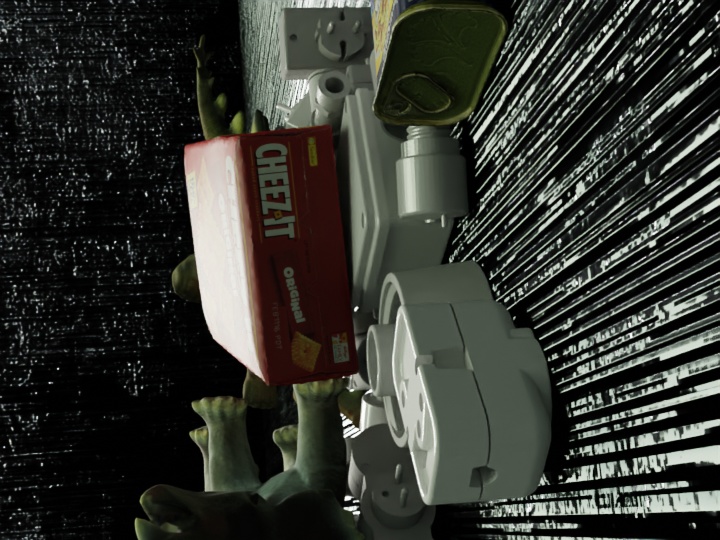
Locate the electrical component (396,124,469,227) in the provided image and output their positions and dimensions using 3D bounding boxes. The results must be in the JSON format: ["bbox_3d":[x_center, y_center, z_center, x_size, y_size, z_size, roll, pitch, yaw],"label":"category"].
[{"bbox_3d":[0.041,-0.062,0.614,0.040,0.040,0.078,161,107,-81],"label":"electrical component"}]

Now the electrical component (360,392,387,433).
[{"bbox_3d":[0.017,0.126,0.829,0.044,0.044,0.065,-120,34,-72],"label":"electrical component"}]

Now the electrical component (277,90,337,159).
[{"bbox_3d":[-0.033,-0.112,0.844,0.047,0.076,0.083,-57,-27,-12],"label":"electrical component"}]

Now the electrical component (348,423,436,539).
[{"bbox_3d":[0.026,0.162,0.737,0.073,0.052,0.138,97,168,-46],"label":"electrical component"}]

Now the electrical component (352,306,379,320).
[{"bbox_3d":[0.000,0.000,0.795,0.047,0.066,0.076,128,139,-65],"label":"electrical component"}]

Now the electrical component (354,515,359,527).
[{"bbox_3d":[-0.001,0.237,0.911,0.095,0.059,0.053,129,138,-77],"label":"electrical component"}]

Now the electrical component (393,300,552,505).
[{"bbox_3d":[0.053,0.060,0.507,0.095,0.059,0.053,-103,14,-50],"label":"electrical component"}]

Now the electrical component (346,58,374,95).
[{"bbox_3d":[0.010,-0.118,0.770,0.083,0.047,0.075,100,164,-54],"label":"electrical component"}]

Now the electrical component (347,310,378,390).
[{"bbox_3d":[0.010,0.052,0.829,0.077,0.044,0.079,150,117,-80],"label":"electrical component"}]

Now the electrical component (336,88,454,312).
[{"bbox_3d":[0.019,-0.045,0.704,0.108,0.056,0.108,101,164,-57],"label":"electrical component"}]

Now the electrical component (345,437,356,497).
[{"bbox_3d":[-0.006,0.181,0.997,0.046,0.040,0.040,-99,9,-67],"label":"electrical component"}]

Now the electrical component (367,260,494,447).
[{"bbox_3d":[0.036,0.050,0.609,0.108,0.060,0.108,177,90,-81],"label":"electrical component"}]

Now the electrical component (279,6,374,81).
[{"bbox_3d":[-0.016,-0.173,0.802,0.076,0.083,0.047,159,108,-81],"label":"electrical component"}]

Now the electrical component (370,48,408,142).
[{"bbox_3d":[0.029,-0.124,0.664,0.043,0.043,0.081,100,165,-54],"label":"electrical component"}]
